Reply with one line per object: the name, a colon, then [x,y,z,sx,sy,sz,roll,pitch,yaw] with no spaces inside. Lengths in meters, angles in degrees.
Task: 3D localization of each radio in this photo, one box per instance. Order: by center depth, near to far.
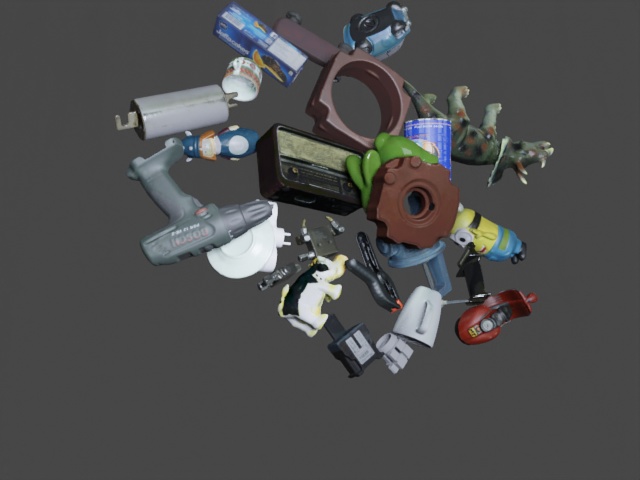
radio: [-0.010,-0.131,1.061,0.229,0.073,0.131,10,66,-32]

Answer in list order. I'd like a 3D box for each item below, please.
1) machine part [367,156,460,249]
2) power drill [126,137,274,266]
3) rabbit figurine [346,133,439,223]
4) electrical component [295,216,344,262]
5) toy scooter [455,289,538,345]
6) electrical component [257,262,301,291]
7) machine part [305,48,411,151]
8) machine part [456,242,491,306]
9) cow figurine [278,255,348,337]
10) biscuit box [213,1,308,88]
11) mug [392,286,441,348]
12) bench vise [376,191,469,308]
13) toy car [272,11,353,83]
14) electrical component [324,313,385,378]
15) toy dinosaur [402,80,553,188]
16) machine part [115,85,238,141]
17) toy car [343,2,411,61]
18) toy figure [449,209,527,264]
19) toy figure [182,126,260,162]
machine part: [0.174,-0.067,0.990,0.179,0.056,0.179,-1,95,-17]
power drill: [-0.225,-0.073,0.941,0.232,0.086,0.207,-31,84,-10]
rabbit figurine: [0.132,-0.118,1.045,0.159,0.121,0.170,38,65,-25]
electrical component: [-0.001,-0.003,1.053,0.102,0.045,0.078,-8,72,-26]
toy scooter: [0.370,0.151,1.104,0.184,0.135,0.075,-26,84,-29]
electrical component: [-0.069,0.063,0.985,0.094,0.063,0.021,-25,81,-31]
machine part: [0.083,-0.290,1.162,0.201,0.087,0.201,28,72,-21]
machine part: [0.318,0.076,1.125,0.039,0.084,0.139,12,43,-11]
cow figurine: [-0.012,0.086,1.002,0.098,0.068,0.167,29,60,-4]
biscuit box: [-0.129,-0.418,1.154,0.202,0.063,0.059,35,61,-7]
mug: [0.194,0.142,1.034,0.081,0.109,0.107,19,73,6]
bench vise: [0.224,0.020,1.107,0.223,0.129,0.240,-30,104,-38]
toy car: [-0.015,-0.431,1.215,0.202,0.053,0.089,26,77,-14]
electrical component: [0.055,0.188,1.000,0.075,0.048,0.119,-29,85,-31]
toy dinosaur: [0.332,-0.244,1.264,0.405,0.131,0.192,16,63,-11]
machine part: [-0.264,-0.241,1.015,0.243,0.079,0.079,-22,80,-29]
toy car: [0.142,-0.481,1.271,0.102,0.162,0.109,40,36,-59]
toy figure: [0.371,-0.006,1.200,0.180,0.082,0.089,19,44,-8]
toy figure: [-0.193,-0.184,1.031,0.154,0.058,0.064,-12,86,-29]
